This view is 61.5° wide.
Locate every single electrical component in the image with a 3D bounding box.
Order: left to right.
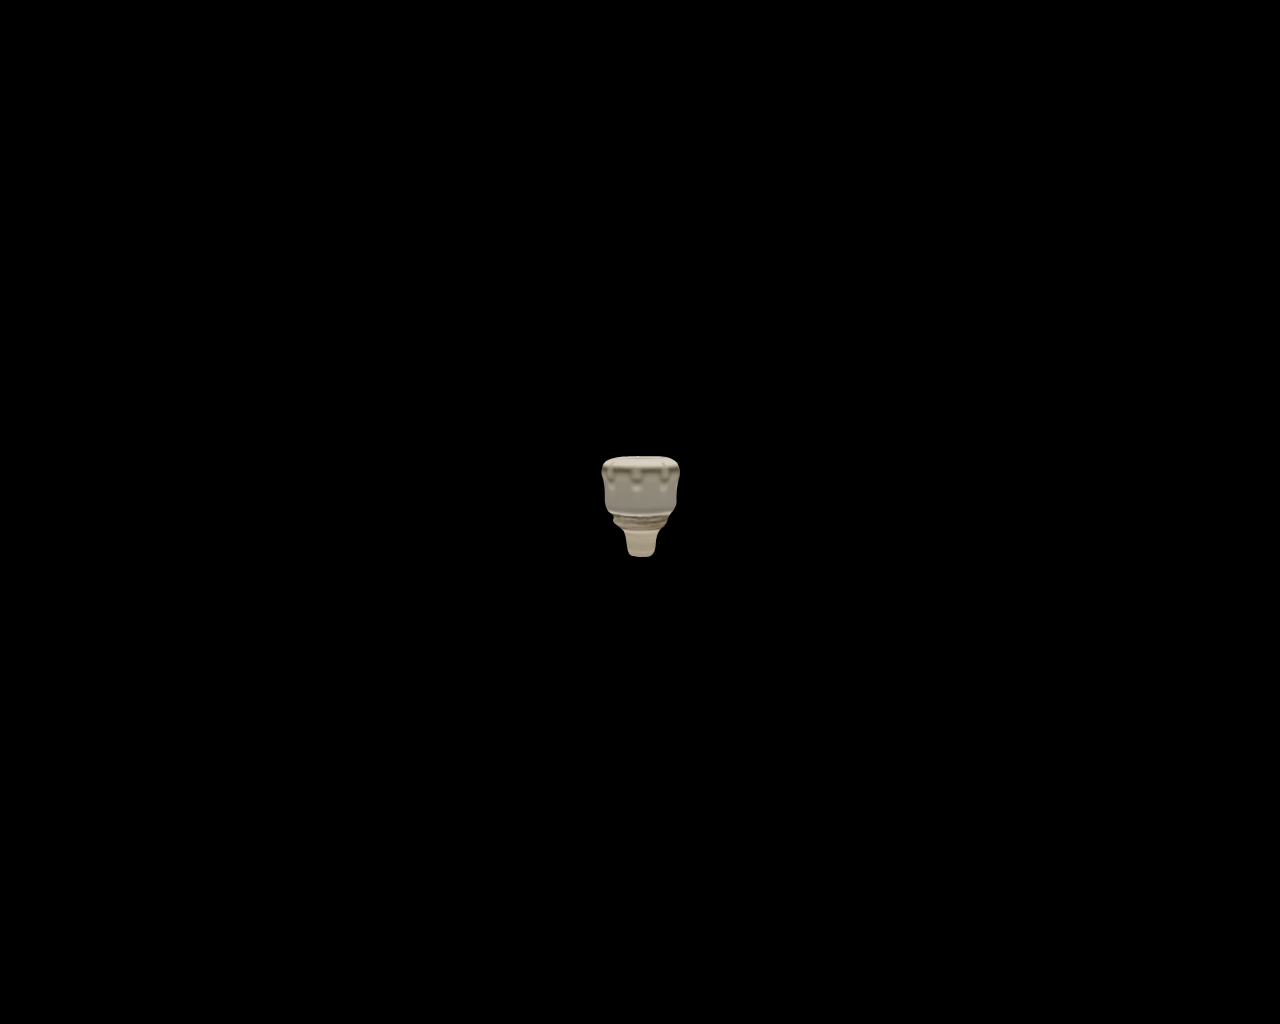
[{"bbox_3d":[0.001,-0.003,0.650,0.048,0.062,0.048,0,7,0],"label":"electrical component"}]
